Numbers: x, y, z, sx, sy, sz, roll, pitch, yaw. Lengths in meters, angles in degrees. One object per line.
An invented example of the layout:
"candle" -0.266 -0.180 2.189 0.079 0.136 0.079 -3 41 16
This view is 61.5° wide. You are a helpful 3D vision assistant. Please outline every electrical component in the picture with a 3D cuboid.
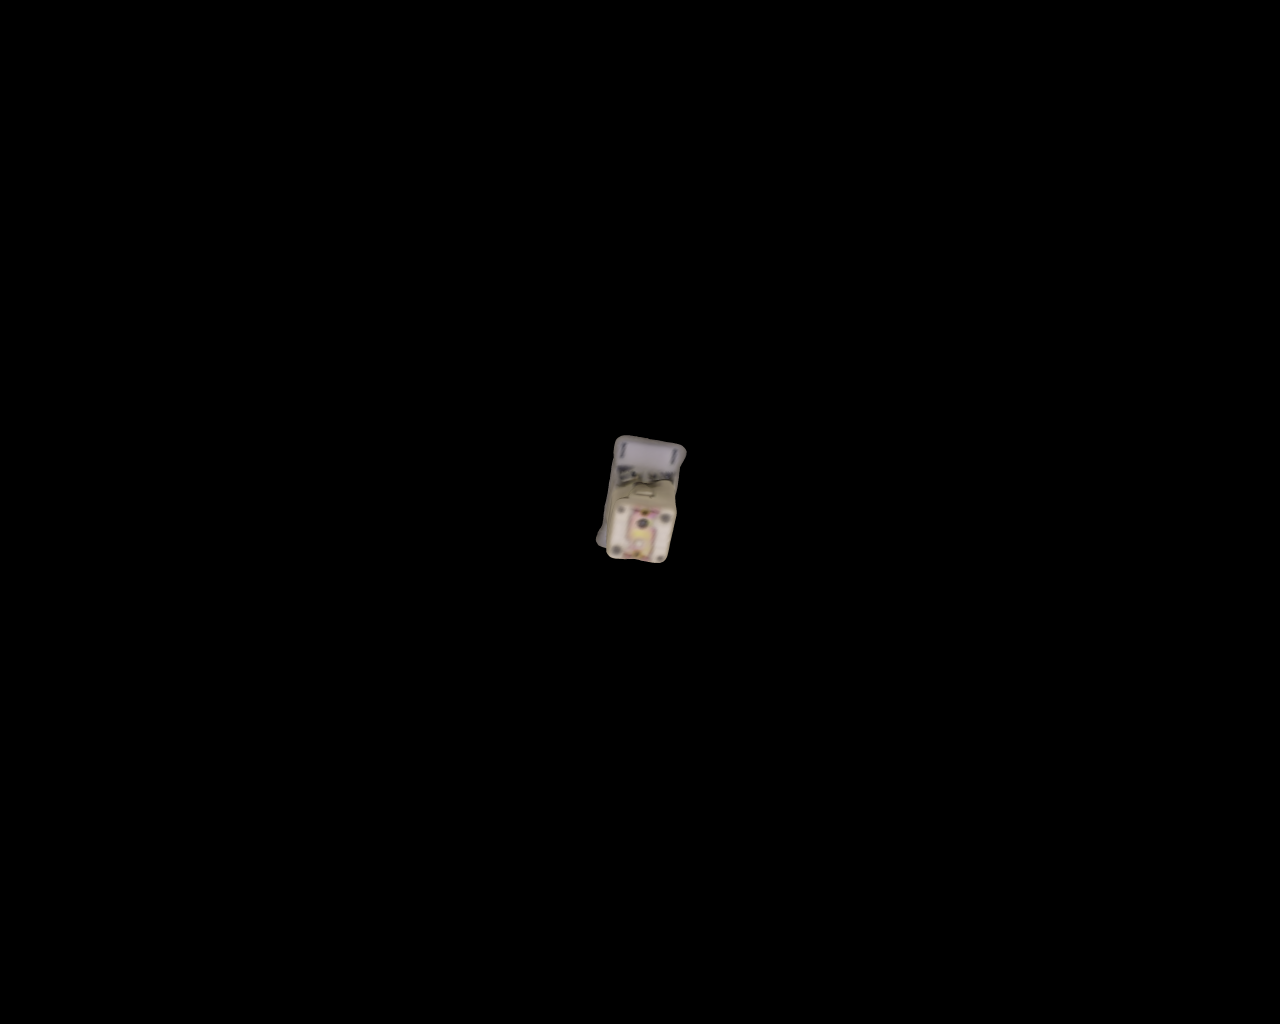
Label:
"electrical component" 0.001 -0.003 0.650 0.042 0.080 0.064 7 32 -5
